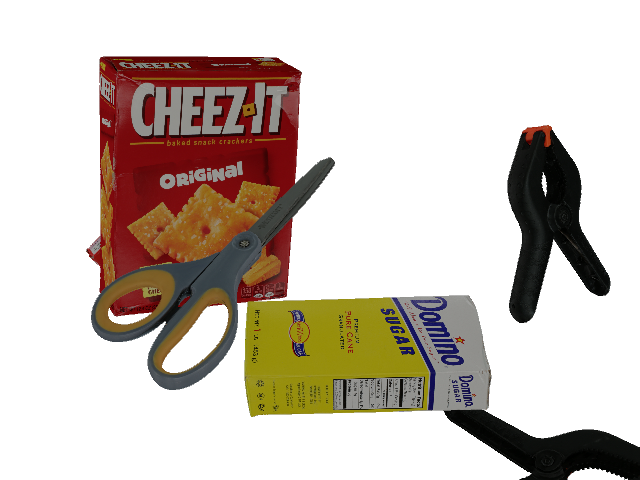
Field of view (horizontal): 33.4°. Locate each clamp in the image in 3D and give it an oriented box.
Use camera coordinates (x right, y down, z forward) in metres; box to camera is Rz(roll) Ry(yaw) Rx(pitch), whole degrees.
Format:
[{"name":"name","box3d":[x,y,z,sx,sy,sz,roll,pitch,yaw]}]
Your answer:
[{"name":"clamp","box3d":[0.183,0.202,0.884,0.210,0.036,0.164,3,39,23]},{"name":"clamp","box3d":[0.197,-0.012,0.944,0.120,0.171,0.039,-25,11,-39]}]

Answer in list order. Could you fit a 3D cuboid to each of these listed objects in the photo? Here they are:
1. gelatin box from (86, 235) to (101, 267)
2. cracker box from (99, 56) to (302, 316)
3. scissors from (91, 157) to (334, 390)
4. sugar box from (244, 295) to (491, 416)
[{"name":"gelatin box","box3d":[-0.186,0.007,1.112,0.073,0.089,0.030,47,-6,-28]},{"name":"cracker box","box3d":[-0.106,-0.049,0.930,0.164,0.214,0.072,-4,21,-23]},{"name":"scissors","box3d":[-0.067,0.007,0.656,0.096,0.201,0.016,12,-42,14]},{"name":"sugar box","box3d":[0.033,0.084,0.797,0.176,0.048,0.093,-4,35,0]}]
